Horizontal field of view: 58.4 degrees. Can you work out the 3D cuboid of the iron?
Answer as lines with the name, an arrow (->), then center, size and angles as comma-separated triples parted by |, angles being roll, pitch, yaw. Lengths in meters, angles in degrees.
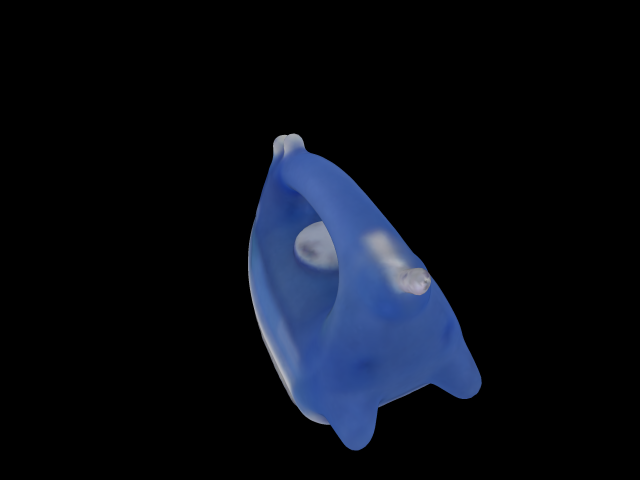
iron -> 0.004, 0.001, 0.400 | 0.119, 0.141, 0.257 | -19, 46, -19
